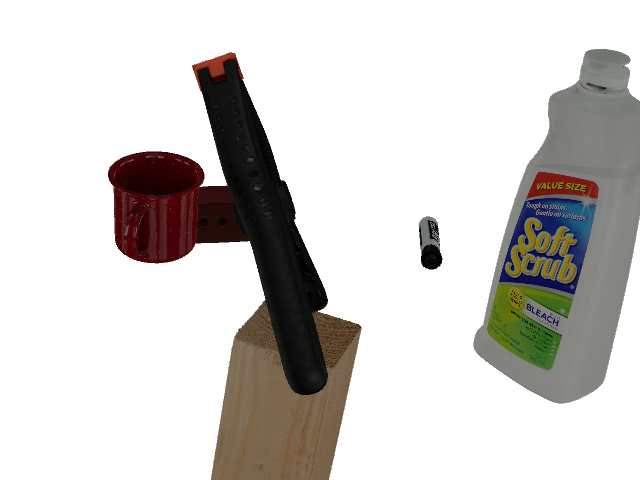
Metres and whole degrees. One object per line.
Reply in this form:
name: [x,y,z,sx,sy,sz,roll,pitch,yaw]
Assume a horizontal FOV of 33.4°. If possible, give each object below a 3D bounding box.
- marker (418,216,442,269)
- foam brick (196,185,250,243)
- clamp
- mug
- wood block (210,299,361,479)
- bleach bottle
marker: [0.101,0.002,0.984,0.020,0.020,0.121,0,16,5]
foam brick: [-0.117,-0.032,1.279,0.078,0.053,0.051,-3,29,-3]
clamp: [-0.034,-0.018,0.699,0.036,0.210,0.164,-18,7,4]
mug: [-0.165,-0.025,1.044,0.093,0.081,0.117,10,32,6]
wood block: [-0.035,0.168,0.930,0.090,0.206,0.090,16,24,11]
bleach bottle: [0.172,-0.013,0.747,0.067,0.251,0.103,-19,37,-33]
